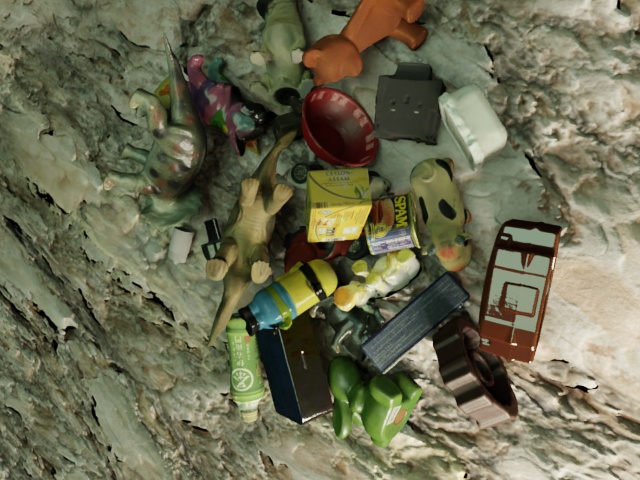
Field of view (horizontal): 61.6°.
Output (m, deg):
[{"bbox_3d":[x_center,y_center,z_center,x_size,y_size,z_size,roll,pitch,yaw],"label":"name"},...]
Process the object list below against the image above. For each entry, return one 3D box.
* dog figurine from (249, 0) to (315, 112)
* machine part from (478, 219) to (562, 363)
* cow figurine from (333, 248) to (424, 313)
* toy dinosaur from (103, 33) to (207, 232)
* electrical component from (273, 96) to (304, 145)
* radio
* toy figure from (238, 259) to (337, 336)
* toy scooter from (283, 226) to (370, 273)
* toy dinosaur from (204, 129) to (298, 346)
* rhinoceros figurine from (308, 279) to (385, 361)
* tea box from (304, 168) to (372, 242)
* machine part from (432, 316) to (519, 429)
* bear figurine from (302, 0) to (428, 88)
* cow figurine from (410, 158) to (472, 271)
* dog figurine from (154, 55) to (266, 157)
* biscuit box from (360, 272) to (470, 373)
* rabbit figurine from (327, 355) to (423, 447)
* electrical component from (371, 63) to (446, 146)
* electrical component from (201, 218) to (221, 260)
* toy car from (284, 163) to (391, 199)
[{"bbox_3d":[-0.066,-0.364,1.019,0.121,0.172,0.190,4,58,-4],"label":"dog figurine"},{"bbox_3d":[0.306,0.071,0.823,0.087,0.201,0.200,12,100,26],"label":"machine part"},{"bbox_3d":[0.105,0.075,0.961,0.167,0.098,0.068,-38,47,5],"label":"cow figurine"},{"bbox_3d":[-0.285,-0.168,1.034,0.192,0.131,0.404,24,128,-15],"label":"toy dinosaur"},{"bbox_3d":[-0.053,-0.221,1.008,0.078,0.102,0.045,-21,72,-12],"label":"electrical component"},{"bbox_3d":[-0.058,0.226,1.035,0.131,0.073,0.229,-18,86,61],"label":"radio"},{"bbox_3d":[-0.051,0.100,0.934,0.089,0.180,0.082,8,123,63],"label":"toy figure"},{"bbox_3d":[-0.002,-0.003,1.020,0.184,0.075,0.135,-26,85,20],"label":"toy scooter"},{"bbox_3d":[-0.138,0.015,0.987,0.105,0.199,0.471,22,101,-8],"label":"toy dinosaur"},{"bbox_3d":[0.065,0.157,1.011,0.112,0.073,0.190,-45,75,9],"label":"rhinoceros figurine"},{"bbox_3d":[0.025,-0.054,0.896,0.098,0.169,0.068,-4,72,-6],"label":"tea box"},{"bbox_3d":[0.251,0.213,0.876,0.056,0.179,0.179,-34,81,26],"label":"machine part"},{"bbox_3d":[0.072,-0.332,0.910,0.132,0.120,0.196,38,84,21],"label":"bear figurine"},{"bbox_3d":[0.206,-0.043,0.897,0.086,0.127,0.195,-19,85,27],"label":"cow figurine"},{"bbox_3d":[-0.208,-0.247,1.072,0.191,0.108,0.219,-32,85,22],"label":"dog figurine"},{"bbox_3d":[0.164,0.142,0.929,0.203,0.059,0.063,-40,78,-3],"label":"biscuit box"},{"bbox_3d":[0.083,0.291,1.007,0.170,0.121,0.159,31,114,37],"label":"rabbit figurine"},{"bbox_3d":[0.155,-0.237,0.935,0.115,0.058,0.134,8,95,17],"label":"electrical component"},{"bbox_3d":[-0.207,0.015,1.124,0.075,0.047,0.119,-19,87,23],"label":"electrical component"},{"bbox_3d":[0.030,-0.108,0.996,0.202,0.073,0.056,10,99,22],"label":"toy car"}]
